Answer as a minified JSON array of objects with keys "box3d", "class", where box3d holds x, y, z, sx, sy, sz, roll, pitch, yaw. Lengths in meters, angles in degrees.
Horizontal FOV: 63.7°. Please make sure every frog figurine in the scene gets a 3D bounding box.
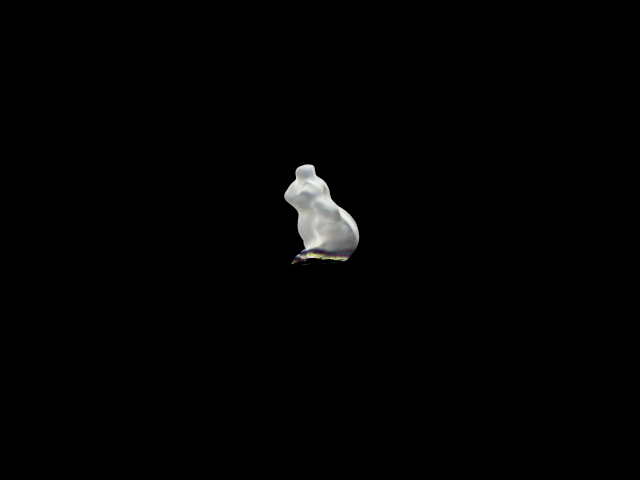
[{"box3d":[0.003,-0.043,0.850,0.123,0.161,0.136,0,-10,2],"class":"frog figurine"}]
